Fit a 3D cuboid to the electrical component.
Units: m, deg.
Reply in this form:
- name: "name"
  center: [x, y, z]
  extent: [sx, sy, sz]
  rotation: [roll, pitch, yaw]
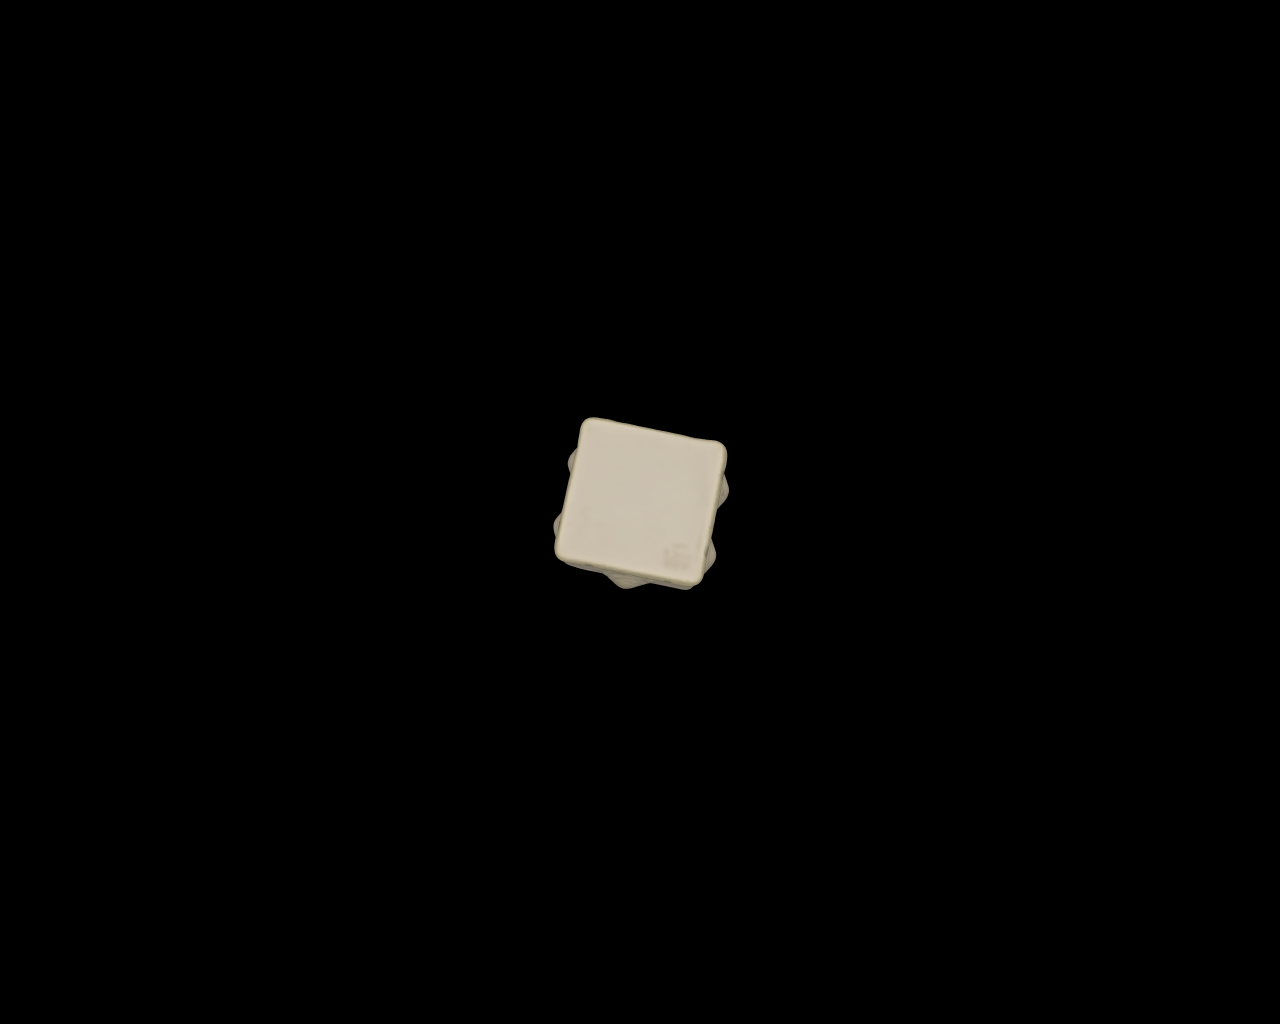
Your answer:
- name: "electrical component"
  center: [0.001, -0.003, 0.650]
  extent: [0.100, 0.100, 0.048]
  rotation: [11, -11, 2]
